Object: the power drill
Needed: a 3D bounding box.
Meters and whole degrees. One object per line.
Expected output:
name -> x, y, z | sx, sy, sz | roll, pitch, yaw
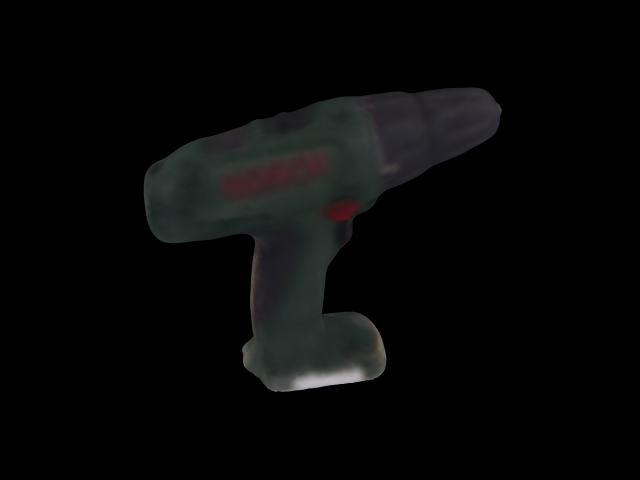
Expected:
power drill -> 0.004, 0.001, 0.400 | 0.230, 0.208, 0.075 | -6, 32, -9
